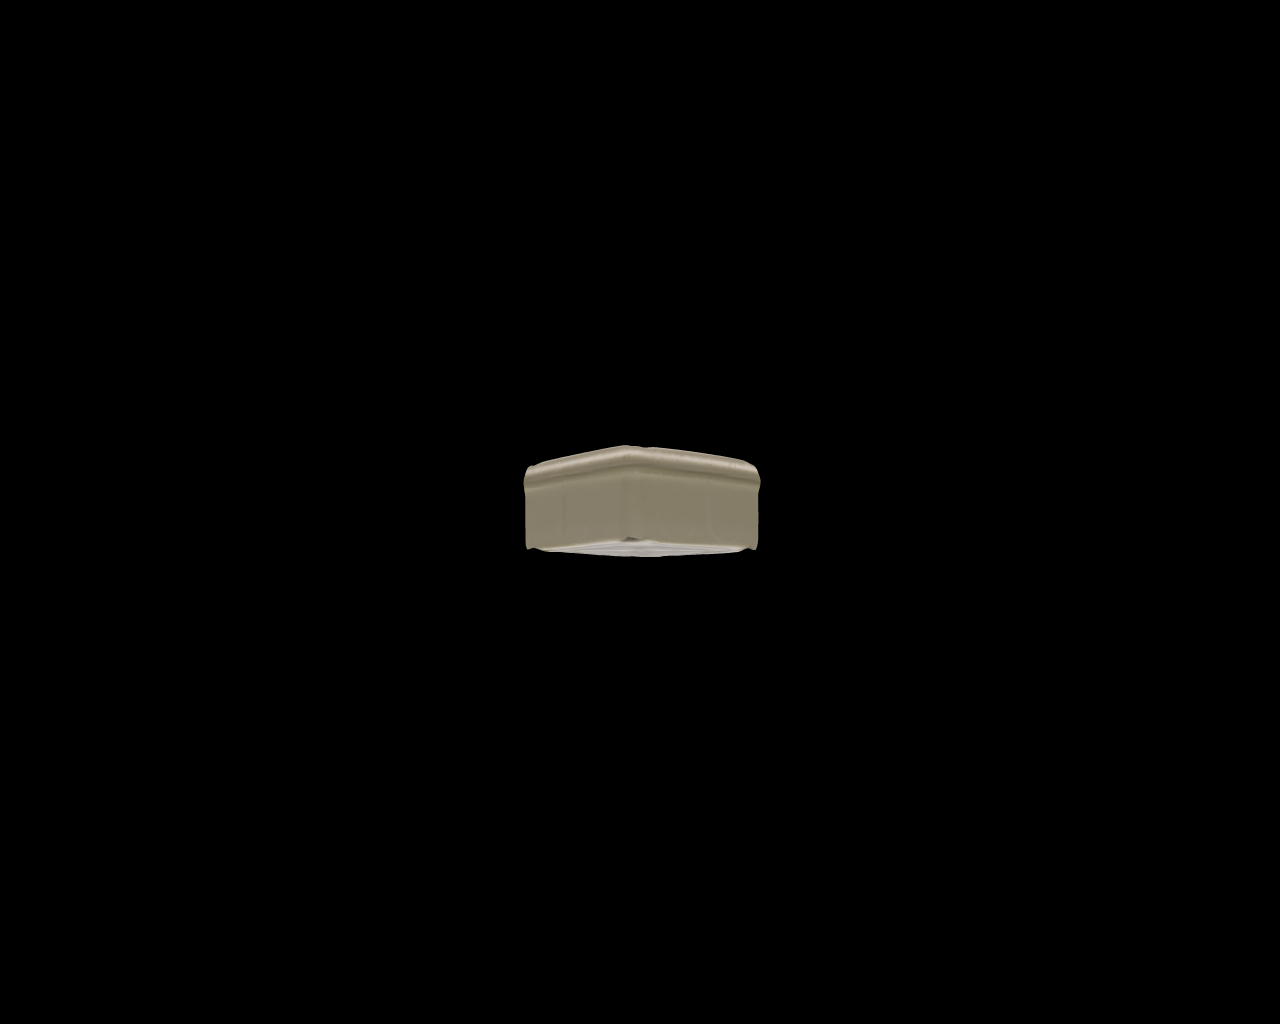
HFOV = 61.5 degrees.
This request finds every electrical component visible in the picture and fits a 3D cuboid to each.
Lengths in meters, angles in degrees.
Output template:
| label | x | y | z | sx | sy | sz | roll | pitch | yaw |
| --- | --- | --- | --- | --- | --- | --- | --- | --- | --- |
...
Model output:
| label | x | y | z | sx | sy | sz | roll | pitch | yaw |
| --- | --- | --- | --- | --- | --- | --- | --- | --- | --- |
| electrical component | 0.001 | -0.003 | 0.650 | 0.109 | 0.056 | 0.108 | 6 | -9 | -43 |
